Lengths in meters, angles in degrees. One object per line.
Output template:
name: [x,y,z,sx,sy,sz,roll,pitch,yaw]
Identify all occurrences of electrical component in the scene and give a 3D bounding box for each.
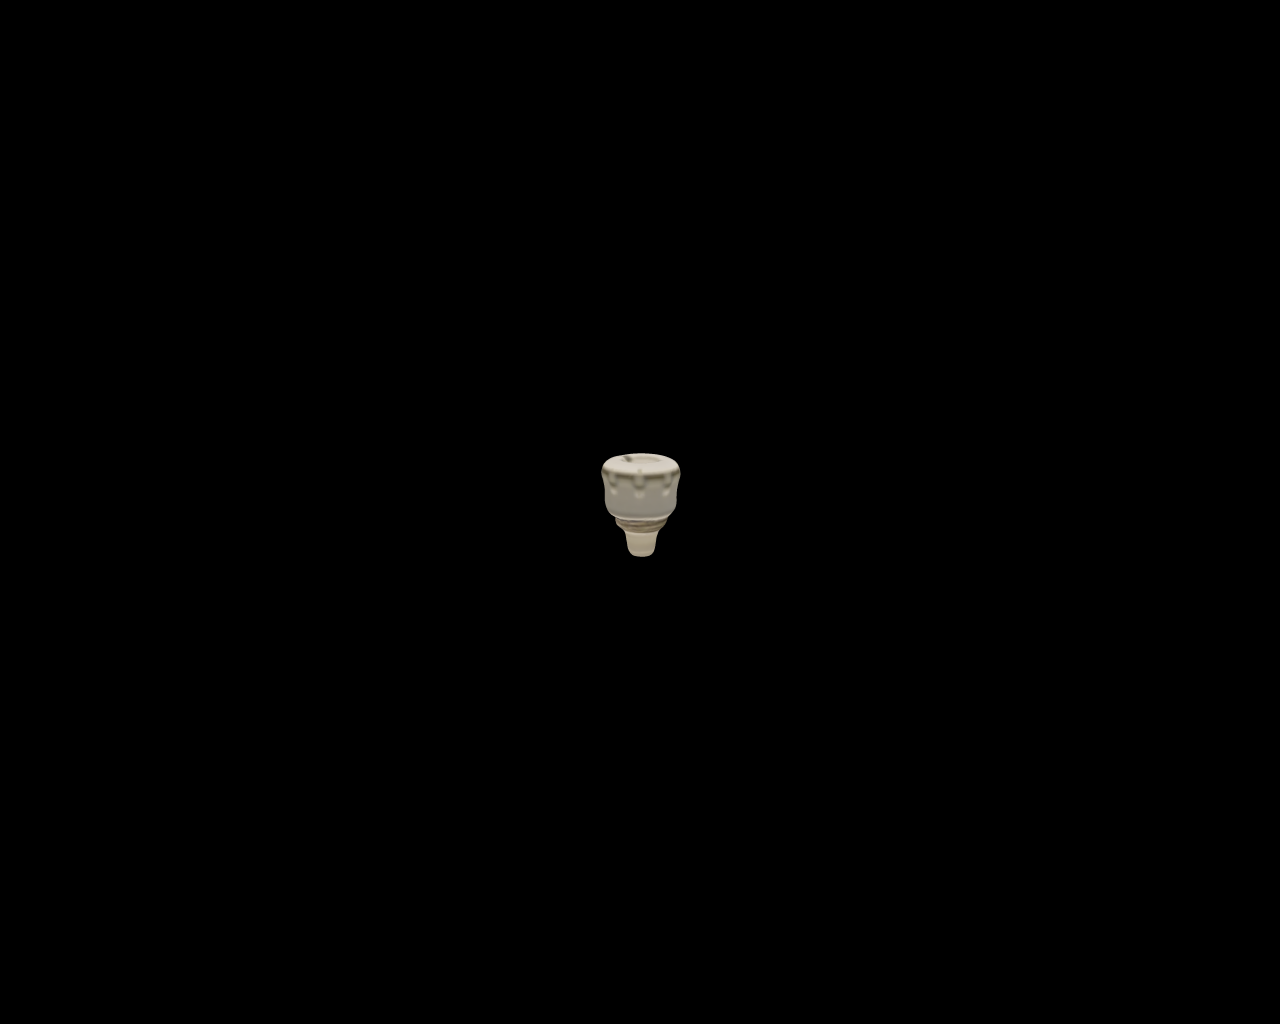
electrical component: [0.001,-0.003,0.650,0.048,0.062,0.048,0,15,0]
